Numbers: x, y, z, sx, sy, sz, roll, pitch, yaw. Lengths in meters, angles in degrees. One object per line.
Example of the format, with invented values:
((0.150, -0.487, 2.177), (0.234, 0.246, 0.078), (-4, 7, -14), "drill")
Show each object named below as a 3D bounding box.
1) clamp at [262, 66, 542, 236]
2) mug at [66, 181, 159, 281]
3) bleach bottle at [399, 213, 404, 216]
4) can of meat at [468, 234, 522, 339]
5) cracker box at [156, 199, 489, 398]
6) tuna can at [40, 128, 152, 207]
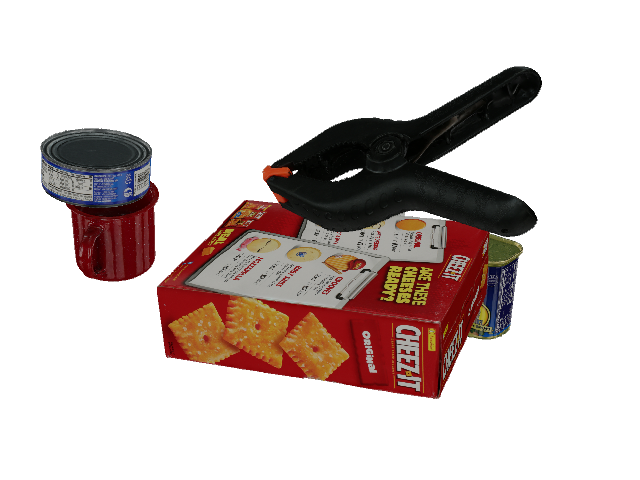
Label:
((0.048, -0.036, 0.612), (0.172, 0.039, 0.120), (-17, 39, 18), "clamp")
((-0.212, -0.006, 1.076), (0.093, 0.081, 0.117), (9, 33, 8), "mug")
((0.019, -0.005, 1.298), (0.103, 0.068, 0.250), (20, 37, 29), "bleach bottle")
((0.133, 0.037, 0.998), (0.102, 0.084, 0.057), (19, 29, 34), "can of meat")
((0.008, 0.039, 0.818), (0.214, 0.072, 0.164), (7, 27, 19), "cracker box")
((-0.176, -0.057, 0.840), (0.086, 0.034, 0.086), (6, 26, -3), "tuna can")
